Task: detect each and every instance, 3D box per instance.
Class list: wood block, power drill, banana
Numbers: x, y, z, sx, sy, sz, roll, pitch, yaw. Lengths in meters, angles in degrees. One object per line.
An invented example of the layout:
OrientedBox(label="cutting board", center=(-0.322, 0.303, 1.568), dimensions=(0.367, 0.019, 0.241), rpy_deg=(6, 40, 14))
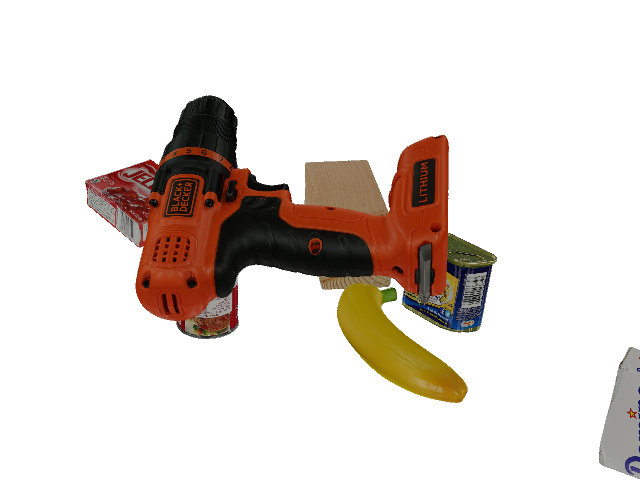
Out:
OrientedBox(label="wood block", center=(0.034, -0.025, 1.403), dimensions=(0.090, 0.090, 0.206), rpy_deg=(-2, 27, -6))
OrientedBox(label="power drill", center=(-0.014, -0.027, 0.668), dimensions=(0.188, 0.184, 0.057), rpy_deg=(-1, -43, 6))
OrientedBox(label="banana", center=(0.054, 0.073, 0.851), dimensions=(0.069, 0.037, 0.198), rpy_deg=(-5, 23, -11))

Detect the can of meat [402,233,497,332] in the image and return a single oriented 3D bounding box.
OrientedBox(label="can of meat", center=(0.138, 0.045, 1.168), dimensions=(0.057, 0.084, 0.102), rpy_deg=(-5, 22, -36))

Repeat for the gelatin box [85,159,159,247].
OrientedBox(label="gelatin box", center=(-0.159, -0.036, 0.969), dimensions=(0.073, 0.030, 0.089), rpy_deg=(-23, 44, -36))

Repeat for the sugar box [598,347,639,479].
OrientedBox(label="sugar box", center=(0.303, 0.152, 0.796), dimensions=(0.176, 0.093, 0.048), rpy_deg=(15, 27, 23))

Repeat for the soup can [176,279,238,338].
OrientedBox(label="soup can", center=(-0.122, 0.045, 1.148), dimensions=(0.068, 0.102, 0.068), rpy_deg=(1, 25, -1))
